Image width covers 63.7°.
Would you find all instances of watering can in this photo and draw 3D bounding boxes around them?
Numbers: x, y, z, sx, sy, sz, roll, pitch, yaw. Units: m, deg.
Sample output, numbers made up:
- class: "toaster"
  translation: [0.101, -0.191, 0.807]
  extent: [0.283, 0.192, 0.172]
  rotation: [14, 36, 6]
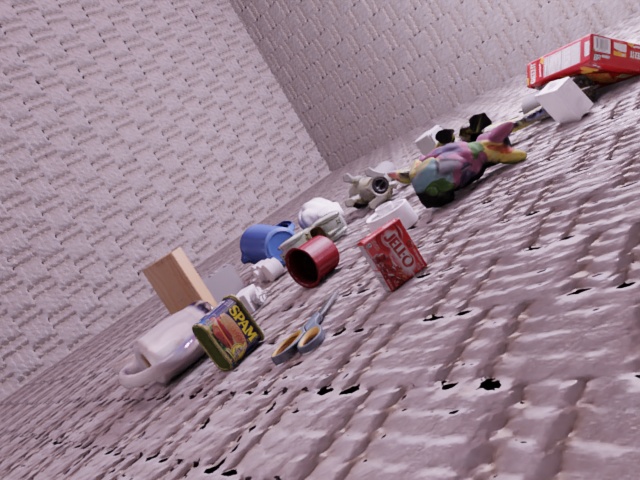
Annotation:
- class: "watering can"
  translation: [-0.321, 0.221, 1.071]
  extent: [0.227, 0.103, 0.345]
  rotation: [-35, 10, -30]

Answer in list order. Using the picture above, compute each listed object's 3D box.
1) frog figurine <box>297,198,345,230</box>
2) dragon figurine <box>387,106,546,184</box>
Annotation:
- class: "frog figurine"
  translation: [0.005, -0.080, 1.591]
  extent: [0.138, 0.124, 0.157]
  rotation: [-14, -9, -18]
- class: "dragon figurine"
  translation: [0.372, -0.237, 1.333]
  extent: [0.410, 0.122, 0.243]
  rotation: [-22, 1, 4]
